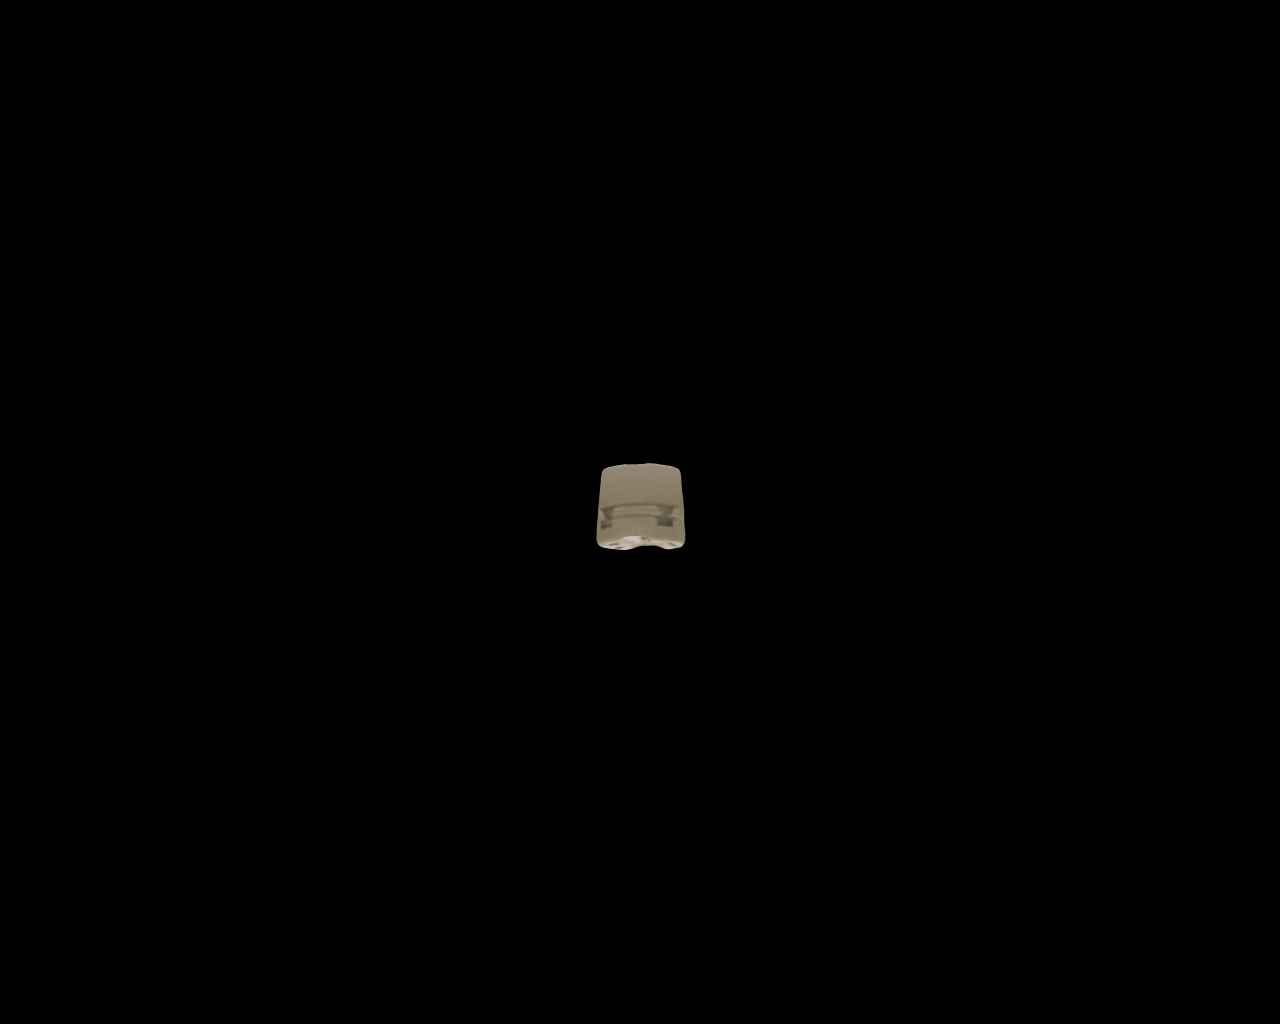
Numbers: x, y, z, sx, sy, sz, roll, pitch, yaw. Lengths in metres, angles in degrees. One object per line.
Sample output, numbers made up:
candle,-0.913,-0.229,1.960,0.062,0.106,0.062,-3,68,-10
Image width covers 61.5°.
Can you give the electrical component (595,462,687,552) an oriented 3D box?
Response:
electrical component,0.001,-0.003,0.650,0.055,0.047,0.055,0,-9,0
